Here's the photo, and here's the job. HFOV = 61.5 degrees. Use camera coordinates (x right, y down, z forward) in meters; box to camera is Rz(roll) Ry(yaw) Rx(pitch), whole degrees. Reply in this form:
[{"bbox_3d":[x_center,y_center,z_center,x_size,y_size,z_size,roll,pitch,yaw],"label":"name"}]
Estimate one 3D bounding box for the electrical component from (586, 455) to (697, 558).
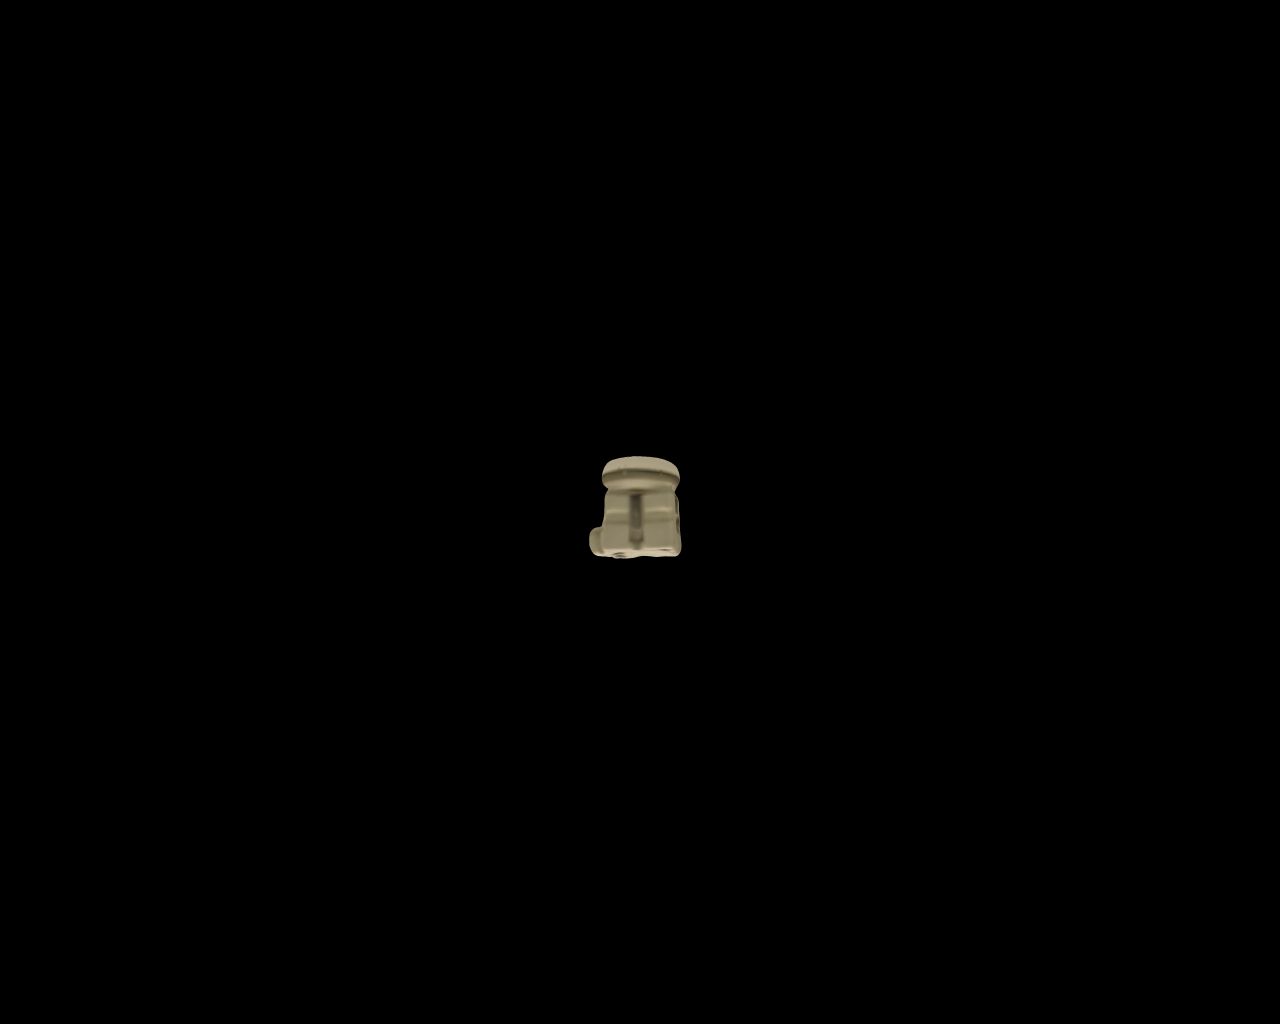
[{"bbox_3d":[0.001,-0.003,0.650,0.066,0.055,0.048,-1,-11,7],"label":"electrical component"}]
